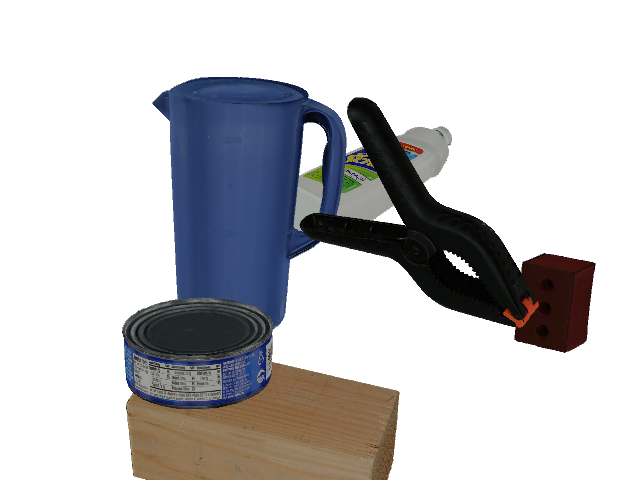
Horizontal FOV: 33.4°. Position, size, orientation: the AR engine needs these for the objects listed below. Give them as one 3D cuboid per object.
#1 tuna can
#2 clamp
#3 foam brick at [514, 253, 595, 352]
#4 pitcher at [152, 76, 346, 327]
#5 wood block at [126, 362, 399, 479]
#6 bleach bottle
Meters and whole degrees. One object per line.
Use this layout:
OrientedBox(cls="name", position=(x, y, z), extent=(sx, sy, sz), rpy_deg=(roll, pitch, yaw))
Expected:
OrientedBox(cls="tuna can", position=(-0.070, 0.064, 0.612), extent=(0.086, 0.034, 0.086), rpy_deg=(0, 18, 0))
OrientedBox(cls="clamp", position=(0.081, -0.010, 0.833), extent=(0.210, 0.165, 0.036), rpy_deg=(33, 53, 16))
OrientedBox(cls="foam brick", position=(0.214, 0.056, 0.977), extent=(0.053, 0.078, 0.051), rpy_deg=(12, 17, 34))
OrientedBox(cls="pitcher", position=(-0.073, -0.033, 1.035), extent=(0.144, 0.243, 0.149), rpy_deg=(-10, 22, -33))
OrientedBox(cls="wood block", position=(-0.046, 0.162, 0.892), extent=(0.206, 0.090, 0.090), rpy_deg=(11, 36, 14))
OrientedBox(cls="bleach bottle", position=(0.070, -0.085, 1.326), extent=(0.103, 0.068, 0.250), rpy_deg=(27, 45, 34))
